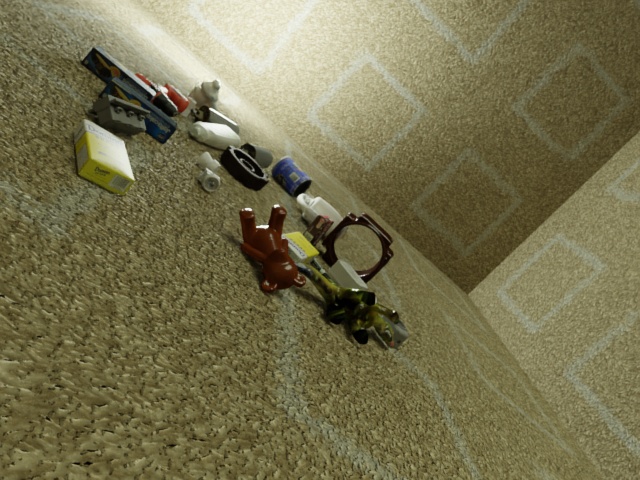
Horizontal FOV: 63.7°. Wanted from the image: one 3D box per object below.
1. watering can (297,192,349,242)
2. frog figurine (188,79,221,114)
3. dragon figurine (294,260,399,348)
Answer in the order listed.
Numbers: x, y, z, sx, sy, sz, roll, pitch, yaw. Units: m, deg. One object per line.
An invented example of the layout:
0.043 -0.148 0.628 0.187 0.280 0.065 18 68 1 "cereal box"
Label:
0.006 -0.098 1.945 0.223 0.103 0.351 43 11 -7 "watering can"
-0.424 -0.537 1.936 0.140 0.158 0.121 51 12 34 "frog figurine"
0.061 0.158 1.362 0.408 0.123 0.243 41 -5 -10 "dragon figurine"
